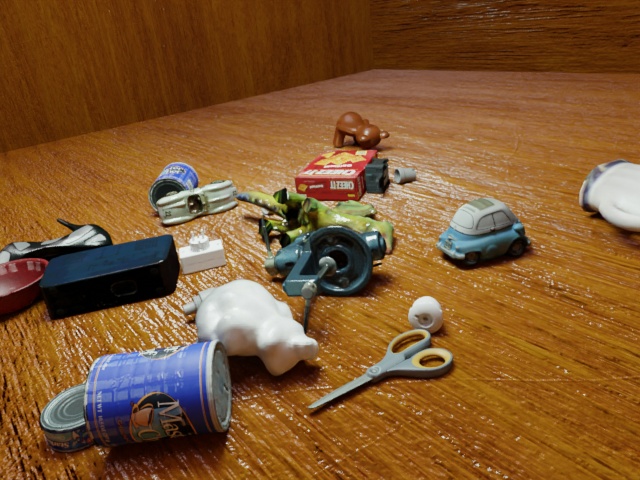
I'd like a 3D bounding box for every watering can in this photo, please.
[{"bbox_3d":[0.645,-0.088,0.951,0.349,0.102,0.227,-17,25,-19],"label":"watering can"}]

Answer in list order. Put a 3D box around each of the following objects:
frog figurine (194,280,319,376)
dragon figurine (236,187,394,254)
[{"bbox_3d":[-0.083,0.116,0.691,0.159,0.123,0.137,-1,-5,39],"label":"frog figurine"},{"bbox_3d":[0.003,-0.056,1.111,0.243,0.120,0.415,-2,20,-33],"label":"dragon figurine"}]
